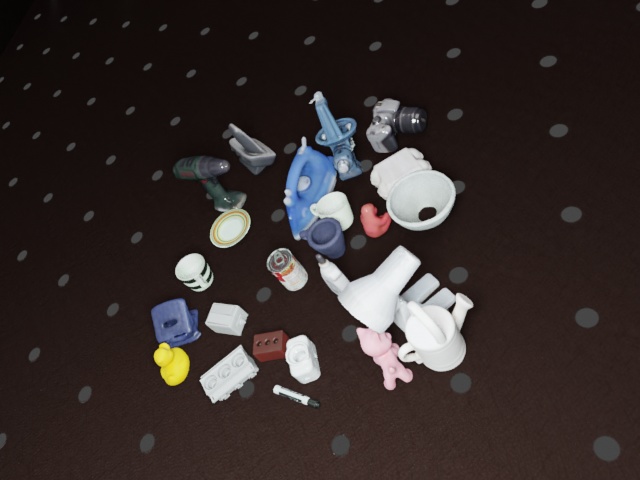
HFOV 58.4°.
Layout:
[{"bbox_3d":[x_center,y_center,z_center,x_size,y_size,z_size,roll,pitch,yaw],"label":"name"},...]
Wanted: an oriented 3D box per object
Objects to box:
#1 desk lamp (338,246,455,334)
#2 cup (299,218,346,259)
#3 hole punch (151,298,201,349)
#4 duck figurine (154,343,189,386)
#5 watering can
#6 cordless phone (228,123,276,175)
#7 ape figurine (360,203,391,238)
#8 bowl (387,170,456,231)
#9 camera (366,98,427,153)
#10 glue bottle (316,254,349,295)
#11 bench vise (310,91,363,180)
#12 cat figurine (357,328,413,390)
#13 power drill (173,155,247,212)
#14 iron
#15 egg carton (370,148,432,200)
[{"bbox_3d":[0.159,0.115,1.203,0.203,0.214,0.117,-42,50,-5],"label":"desk lamp"},{"bbox_3d":[0.013,0.005,1.431,0.117,0.095,0.092,0,58,27],"label":"cup"},{"bbox_3d":[-0.374,0.216,1.483,0.108,0.091,0.101,-20,51,13],"label":"hole punch"},{"bbox_3d":[-0.377,0.305,1.426,0.077,0.086,0.104,-25,50,9],"label":"duck figurine"},{"bbox_3d":[0.226,0.175,1.140,0.100,0.195,0.173,24,71,37],"label":"watering can"},{"bbox_3d":[-0.225,-0.296,1.700,0.094,0.186,0.147,-46,50,-8],"label":"cordless phone"},{"bbox_3d":[0.130,-0.056,1.416,0.077,0.092,0.076,23,70,36],"label":"ape figurine"},{"bbox_3d":[0.250,-0.084,1.386,0.167,0.075,0.167,-13,53,18],"label":"bowl"},{"bbox_3d":[0.210,-0.320,1.554,0.136,0.101,0.143,8,62,31],"label":"camera"},{"bbox_3d":[0.030,0.080,1.319,0.077,0.174,0.037,31,76,38],"label":"glue bottle"},{"bbox_3d":[0.051,-0.282,1.528,0.121,0.220,0.207,-33,49,3],"label":"bench vise"},{"bbox_3d":[0.130,0.235,1.198,0.067,0.118,0.127,-31,50,4],"label":"cat figurine"},{"bbox_3d":[-0.302,-0.167,1.634,0.228,0.209,0.076,9,63,32],"label":"power drill"},{"bbox_3d":[-0.049,-0.144,1.534,0.118,0.142,0.258,2,59,28],"label":"iron"},{"bbox_3d":[0.207,-0.170,1.471,0.150,0.070,0.107,-31,50,4],"label":"egg carton"}]
